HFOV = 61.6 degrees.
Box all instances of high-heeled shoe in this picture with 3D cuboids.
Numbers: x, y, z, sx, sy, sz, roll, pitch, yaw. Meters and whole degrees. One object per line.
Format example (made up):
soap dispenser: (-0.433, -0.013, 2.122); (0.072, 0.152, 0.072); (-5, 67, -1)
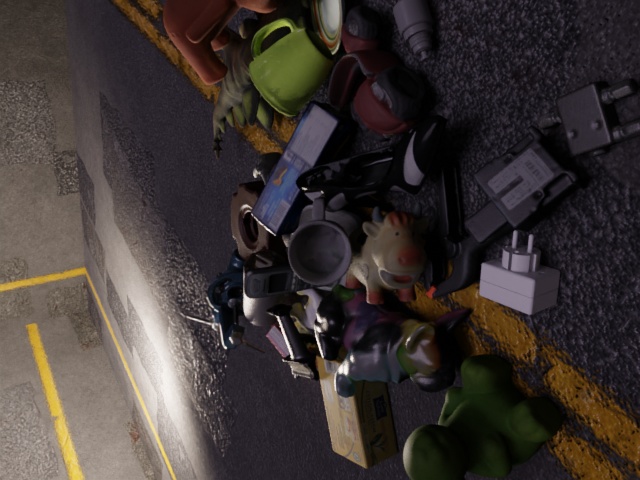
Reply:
high-heeled shoe: (0.054, -0.100, 0.671); (0.248, 0.145, 0.086); (115, 175, -62)

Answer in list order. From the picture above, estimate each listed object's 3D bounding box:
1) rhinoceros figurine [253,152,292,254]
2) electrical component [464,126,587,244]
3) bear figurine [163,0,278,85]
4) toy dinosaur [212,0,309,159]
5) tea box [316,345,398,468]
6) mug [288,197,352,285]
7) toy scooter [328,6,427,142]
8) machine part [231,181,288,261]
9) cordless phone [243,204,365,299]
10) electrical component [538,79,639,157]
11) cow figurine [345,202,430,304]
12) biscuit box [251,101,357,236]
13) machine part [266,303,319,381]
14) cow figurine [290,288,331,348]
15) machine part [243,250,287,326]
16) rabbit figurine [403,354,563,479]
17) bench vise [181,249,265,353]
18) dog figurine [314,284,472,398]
rhinoceros figurine: (-0.053, -0.068, 0.928); (0.190, 0.073, 0.112); (68, 154, 12)
electrical component: (0.191, -0.046, 0.537); (0.119, 0.047, 0.075); (-39, 64, 26)
bear figurine: (-0.118, -0.329, 0.757); (0.196, 0.131, 0.120); (-20, 55, 20)
toy dinosaur: (-0.111, -0.291, 0.902); (0.471, 0.105, 0.198); (-30, 76, 57)
tea box: (0.059, 0.263, 0.867); (0.098, 0.068, 0.169); (-1, 101, 58)
mug: (-0.001, -0.002, 0.720); (0.107, 0.081, 0.109); (-86, -12, -84)
toy scooter: (0.061, -0.195, 0.699); (0.135, 0.075, 0.184); (-52, 55, 50)
machine part: (-0.119, -0.029, 1.051); (0.180, 0.056, 0.179); (24, 119, 53)
cordless phone: (-0.029, 0.016, 0.808); (0.089, 0.184, 0.146); (46, 137, 46)
electrical component: (0.247, -0.107, 0.491); (0.094, 0.021, 0.063); (-17, 87, 57)
cow figurine: (0.086, 0.016, 0.693); (0.195, 0.085, 0.127); (-156, 61, -78)
biscuit box: (-0.026, -0.103, 0.805); (0.059, 0.063, 0.202); (39, 113, 20)
machine part: (-0.045, 0.172, 0.906); (0.084, 0.039, 0.138); (-12, 102, 60)
cow figurine: (-0.002, 0.139, 0.923); (0.098, 0.068, 0.167); (46, 139, 24)
machine part: (-0.098, 0.089, 0.959); (0.079, 0.079, 0.243); (61, 158, 24)
rabbit figurine: (0.155, 0.225, 0.611); (0.121, 0.170, 0.159); (52, 139, 36)
bench vise: (-0.189, 0.145, 1.128); (0.223, 0.129, 0.241); (-55, 28, 24)
dog figurine: (0.097, 0.121, 0.730); (0.219, 0.108, 0.191); (-43, 62, 49)
